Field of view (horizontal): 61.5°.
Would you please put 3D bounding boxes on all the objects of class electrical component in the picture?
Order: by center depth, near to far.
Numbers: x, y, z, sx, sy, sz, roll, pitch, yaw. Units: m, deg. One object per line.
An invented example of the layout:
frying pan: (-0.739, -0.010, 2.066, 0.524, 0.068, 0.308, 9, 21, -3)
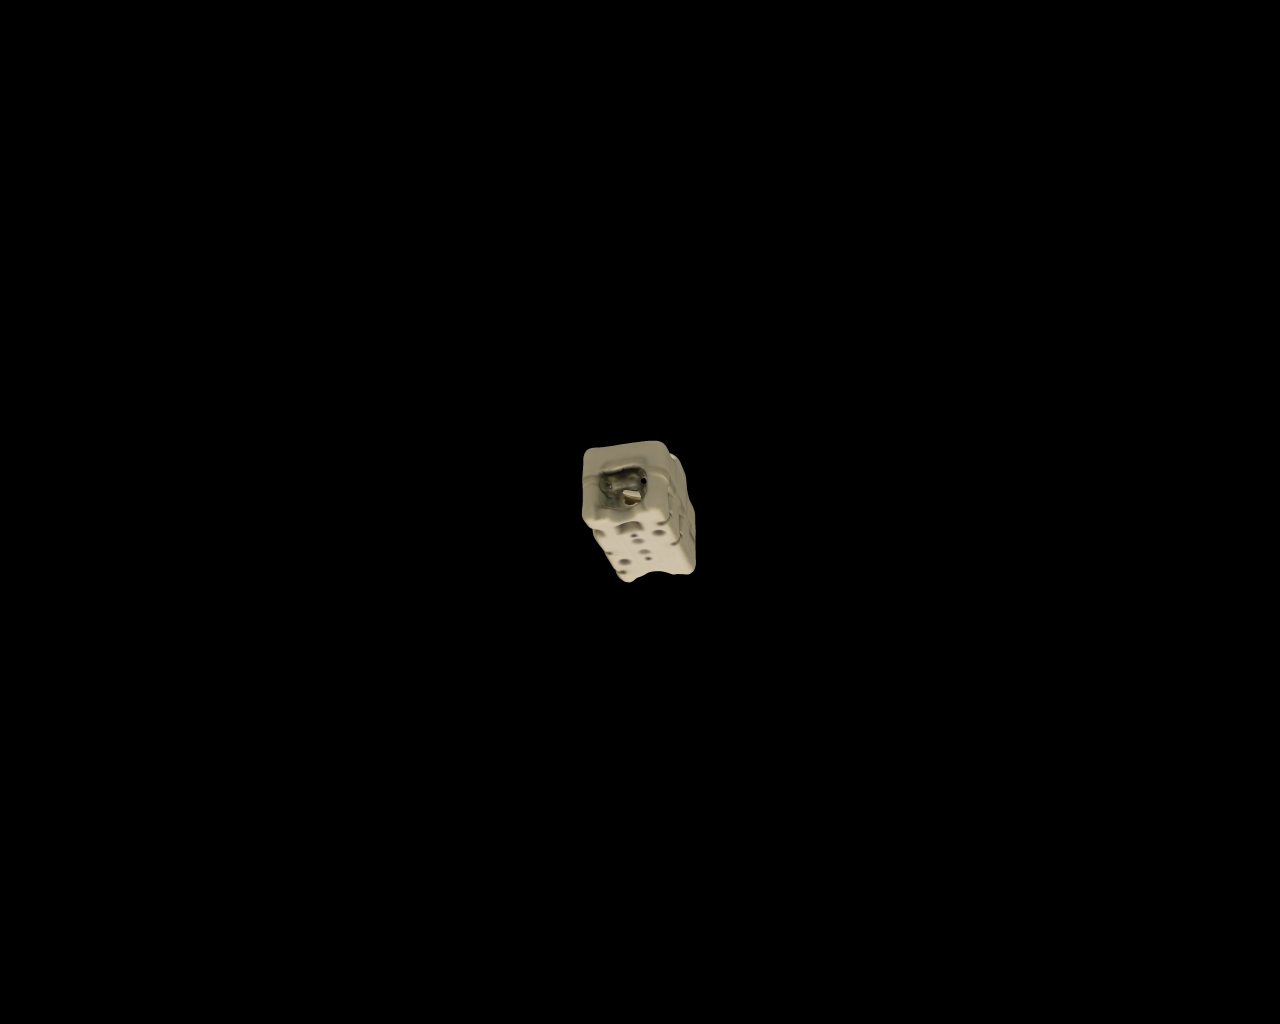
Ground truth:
electrical component: (0.001, -0.003, 0.650, 0.050, 0.056, 0.089, -8, -31, 13)
